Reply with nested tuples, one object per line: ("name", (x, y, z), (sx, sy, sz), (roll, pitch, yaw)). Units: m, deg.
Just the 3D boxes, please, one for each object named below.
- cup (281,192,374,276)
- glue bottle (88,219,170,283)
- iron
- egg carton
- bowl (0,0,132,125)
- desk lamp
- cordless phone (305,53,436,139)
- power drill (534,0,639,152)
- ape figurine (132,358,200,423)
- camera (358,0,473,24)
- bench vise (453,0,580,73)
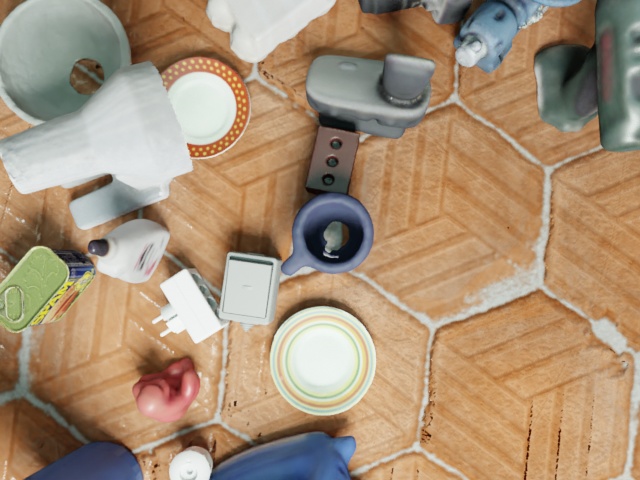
("cup", (0.006, 0.002, 0.675), (0.118, 0.095, 0.091), (-39, 87, 0))
("glue bottle", (-0.220, 0.012, 0.644), (0.037, 0.173, 0.078), (22, 89, 3))
("iron", (-0.072, 0.311, 0.644), (0.258, 0.141, 0.119), (-17, 87, 1))
("egg carton", (-0.060, -0.293, 0.700), (0.150, 0.069, 0.107), (-38, 87, 0))
("bowl", (-0.303, -0.211, 0.703), (0.167, 0.075, 0.167), (0, 88, 2))
("desk lamp", (-0.229, -0.092, 0.627), (0.203, 0.213, 0.118), (-23, 87, 1))
("cordless phone", (0.055, -0.181, 0.635), (0.147, 0.185, 0.094), (7, 88, 3))
("power drill", (0.302, -0.202, 0.615), (0.075, 0.208, 0.230), (-6, 88, 2))
("ape figurine", (-0.187, 0.183, 0.677), (0.077, 0.092, 0.076), (10, 88, 3))
("camera", (0.108, -0.334, 0.680), (0.137, 0.101, 0.143), (-11, 88, 2))
("bench vise", (0.236, -0.278, 0.614), (0.121, 0.220, 0.207), (22, 89, 3))
